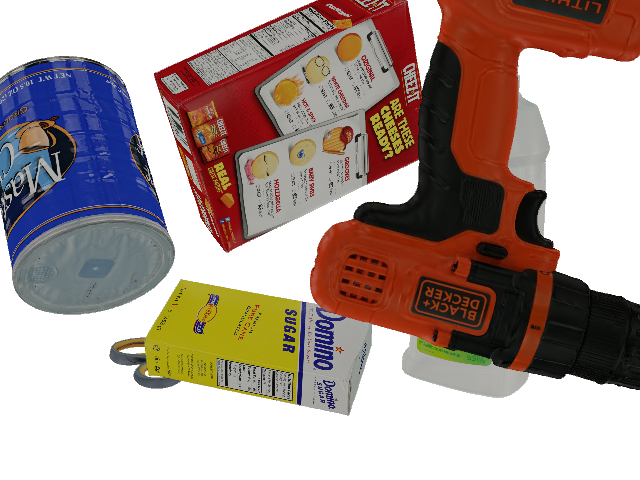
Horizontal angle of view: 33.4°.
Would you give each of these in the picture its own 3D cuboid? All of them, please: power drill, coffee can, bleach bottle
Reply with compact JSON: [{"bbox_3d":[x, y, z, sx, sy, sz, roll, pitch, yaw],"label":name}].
[{"bbox_3d":[0.103,-0.031,0.505,0.184,0.188,0.057,15,5,0],"label":"power drill"},{"bbox_3d":[-0.163,-0.037,0.710,0.102,0.140,0.103,-15,-31,-10],"label":"coffee can"},{"bbox_3d":[0.120,-0.011,0.820,0.103,0.251,0.067,12,20,30],"label":"bleach bottle"}]

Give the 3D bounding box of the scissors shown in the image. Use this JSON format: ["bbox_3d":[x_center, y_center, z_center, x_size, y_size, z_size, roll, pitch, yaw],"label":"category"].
[{"bbox_3d":[-0.128,0.130,1.171,0.201,0.016,0.096,1,26,-19],"label":"scissors"}]

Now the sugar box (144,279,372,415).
[{"bbox_3d":[-0.050,0.087,0.903,0.176,0.048,0.093,7,35,11],"label":"sugar box"}]

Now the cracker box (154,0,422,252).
[{"bbox_3d":[-0.020,-0.109,0.923,0.213,0.164,0.072,-27,43,-14],"label":"cracker box"}]
